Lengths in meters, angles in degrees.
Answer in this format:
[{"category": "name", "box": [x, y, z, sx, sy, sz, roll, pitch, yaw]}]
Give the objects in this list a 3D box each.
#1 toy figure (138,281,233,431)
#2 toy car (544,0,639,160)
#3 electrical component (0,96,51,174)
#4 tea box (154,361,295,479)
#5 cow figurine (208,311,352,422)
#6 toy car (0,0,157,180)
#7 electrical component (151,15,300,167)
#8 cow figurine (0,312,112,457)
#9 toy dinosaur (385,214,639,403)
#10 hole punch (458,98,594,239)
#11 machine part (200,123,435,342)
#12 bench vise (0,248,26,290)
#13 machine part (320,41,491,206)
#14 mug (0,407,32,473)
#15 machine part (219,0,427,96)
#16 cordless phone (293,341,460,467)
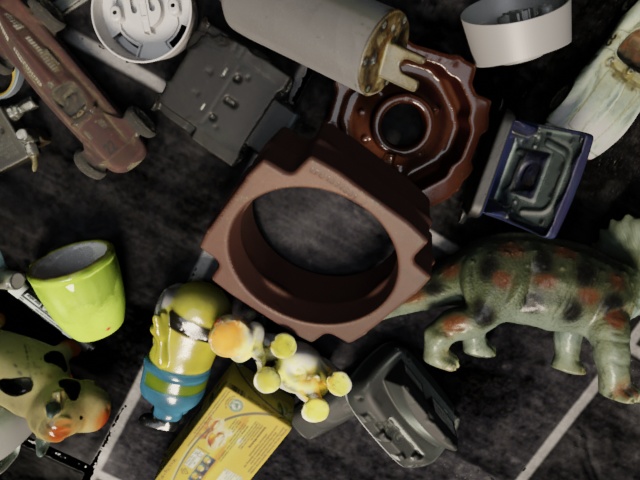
[{"category": "toy figure", "box": [-0.159, 0.133, 0.630, 0.089, 0.082, 0.180, 9, 100, -18]}, {"category": "toy car", "box": [0.311, -0.176, 0.545, 0.073, 0.056, 0.201, 32, 103, -8]}, {"category": "electrical component", "box": [-0.345, -0.103, 0.585, 0.102, 0.045, 0.078, -18, 106, 6]}, {"category": "tea box", "box": [-0.117, 0.248, 0.665, 0.098, 0.068, 0.169, 36, 102, -9]}, {"category": "cow figurine", "box": [-0.051, 0.131, 0.615, 0.167, 0.098, 0.068, 36, 88, -13]}, {"category": "toy car", "box": [-0.262, -0.155, 0.557, 0.089, 0.053, 0.202, -33, 110, 11]}, {"category": "electrical component", "box": [-0.090, -0.146, 0.562, 0.134, 0.058, 0.115, 33, 106, -7]}, {"category": "cow figurine", "box": [-0.334, 0.165, 0.617, 0.195, 0.127, 0.085, 24, 108, -3]}, {"category": "toy dinosaur", "box": [0.231, 0.054, 0.586, 0.405, 0.131, 0.192, 8, 93, 3]}, {"category": "hole punch", "box": [0.202, -0.068, 0.545, 0.092, 0.116, 0.142, 14, 103, 4]}, {"category": "machine part", "box": [-0.001, -0.002, 0.552, 0.201, 0.087, 0.201, 35, 126, -11]}, {"category": "bench vise", "box": [-0.423, 0.012, 0.570, 0.241, 0.129, 0.223, 5, 114, 18]}, {"category": "machine part", "box": [0.086, -0.121, 0.566, 0.179, 0.056, 0.179, 0, 106, 1]}, {"category": "mug", "box": [-0.395, 0.233, 0.647, 0.081, 0.107, 0.109, 9, 103, -1]}, {"category": "machine part", "box": [-0.007, -0.202, 0.498, 0.243, 0.079, 0.079, 34, 106, 24]}, {"category": "cordless phone", "box": [0.063, 0.225, 0.661, 0.184, 0.089, 0.146, -34, 104, 21]}]
